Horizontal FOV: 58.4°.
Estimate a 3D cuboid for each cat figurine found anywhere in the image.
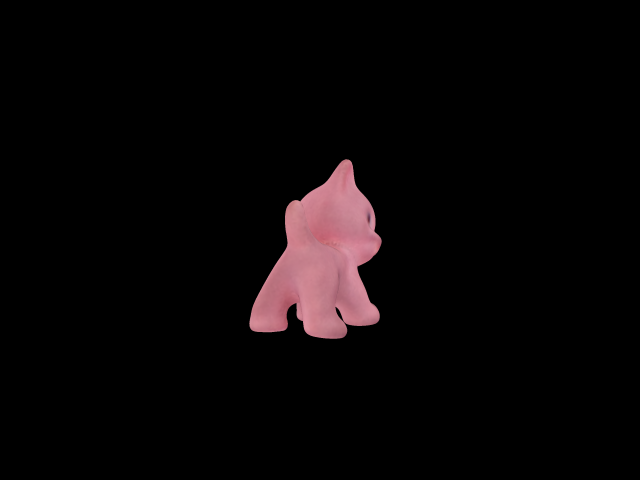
[{"bbox_3d":[0.004,0.001,0.400,0.067,0.118,0.128,0,0,21],"label":"cat figurine"}]
